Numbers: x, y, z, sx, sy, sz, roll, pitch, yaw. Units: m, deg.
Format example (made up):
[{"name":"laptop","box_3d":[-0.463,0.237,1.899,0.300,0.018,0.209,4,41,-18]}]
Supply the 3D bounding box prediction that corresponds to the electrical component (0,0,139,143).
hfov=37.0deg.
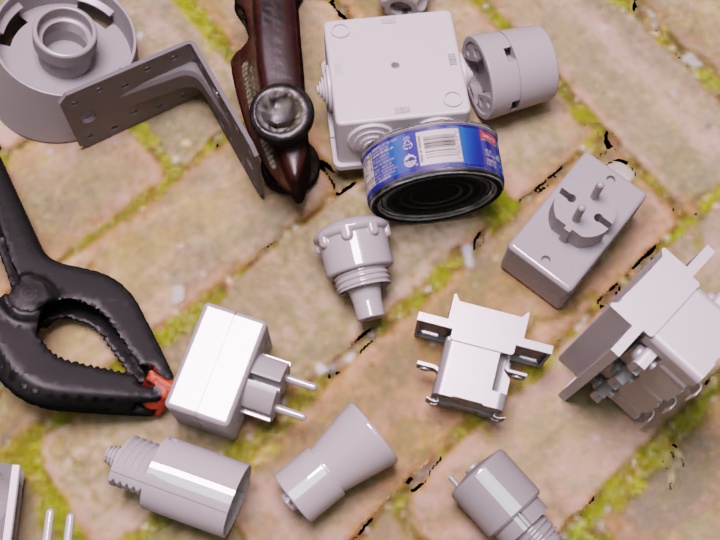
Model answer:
[{"name":"electrical component","box_3d":[-0.195,-0.138,0.706,0.099,0.064,0.099,6,65,-12]}]

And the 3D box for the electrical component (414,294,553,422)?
[{"name":"electrical component","box_3d":[0.070,0.054,0.642,0.081,0.042,0.063,14,75,5]}]

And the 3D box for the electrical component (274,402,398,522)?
[{"name":"electrical component","box_3d":[-0.017,0.113,0.621,0.065,0.044,0.044,-38,76,-8]}]

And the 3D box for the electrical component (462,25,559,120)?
[{"name":"electrical component","box_3d":[0.098,-0.130,0.700,0.047,0.055,0.055,-15,72,-10]}]

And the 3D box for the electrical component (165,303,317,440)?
[{"name":"electrical component","box_3d":[-0.064,0.066,0.633,0.077,0.047,0.065,18,72,5]}]

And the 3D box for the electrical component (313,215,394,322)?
[{"name":"electrical component","box_3d":[0.000,0.000,0.659,0.048,0.048,0.062,-13,80,-5]}]

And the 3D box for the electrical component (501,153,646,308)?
[{"name":"electrical component","box_3d":[0.133,-0.031,0.653,0.047,0.075,0.083,38,75,11]}]

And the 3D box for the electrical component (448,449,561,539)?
[{"name":"electrical component","box_3d":[0.088,0.139,0.613,0.040,0.040,0.078,-39,76,-13]}]

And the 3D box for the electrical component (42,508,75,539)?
[{"name":"electrical component","box_3d":[-0.167,0.169,0.580,0.047,0.066,0.076,-5,69,20]}]

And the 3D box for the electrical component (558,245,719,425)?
[{"name":"electrical component","box_3d":[0.162,0.042,0.605,0.063,0.121,0.079,43,76,10]}]

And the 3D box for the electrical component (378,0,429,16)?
[{"name":"electrical component","box_3d":[0.033,-0.203,0.734,0.035,0.035,0.061,10,68,3]}]

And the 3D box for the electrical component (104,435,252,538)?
[{"name":"electrical component","box_3d":[-0.108,0.119,0.616,0.081,0.043,0.043,19,72,6]}]

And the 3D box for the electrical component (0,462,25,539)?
[{"name":"electrical component","box_3d":[-0.230,0.165,0.584,0.063,0.079,0.121,-9,68,27]}]

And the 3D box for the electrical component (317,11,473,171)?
[{"name":"electrical component","box_3d":[0.022,-0.117,0.689,0.100,0.048,0.099,-6,61,-3]}]
